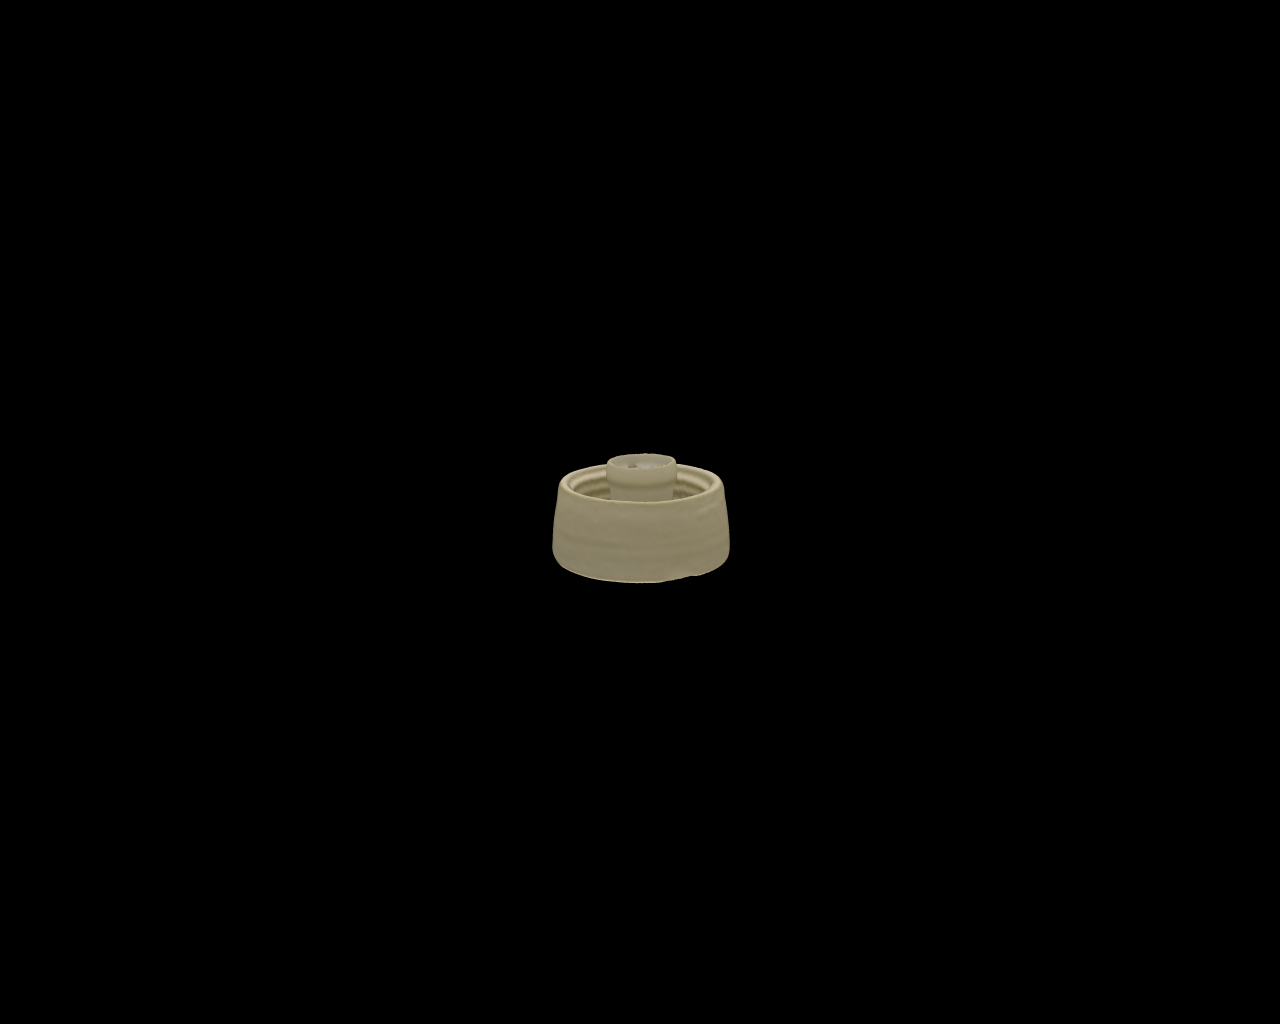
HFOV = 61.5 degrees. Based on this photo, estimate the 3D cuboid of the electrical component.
[{"bbox_3d":[0.001,-0.003,0.650,0.108,0.060,0.108,0,16,0],"label":"electrical component"}]
